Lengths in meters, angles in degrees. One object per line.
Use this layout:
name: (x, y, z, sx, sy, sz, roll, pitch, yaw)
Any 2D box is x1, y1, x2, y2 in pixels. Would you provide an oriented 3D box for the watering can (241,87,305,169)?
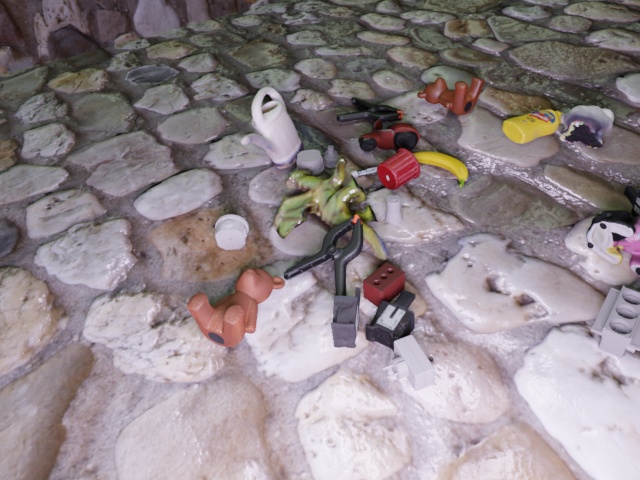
watering can: (-0.138, -0.296, 1.470, 0.103, 0.220, 0.356, -15, 37, 22)

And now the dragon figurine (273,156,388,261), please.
dragon figurine: (0.004, -0.064, 1.278, 0.242, 0.119, 0.420, -23, 43, 7)

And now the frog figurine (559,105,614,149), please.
frog figurine: (0.772, -0.352, 1.484, 0.137, 0.120, 0.162, 3, 48, 43)
